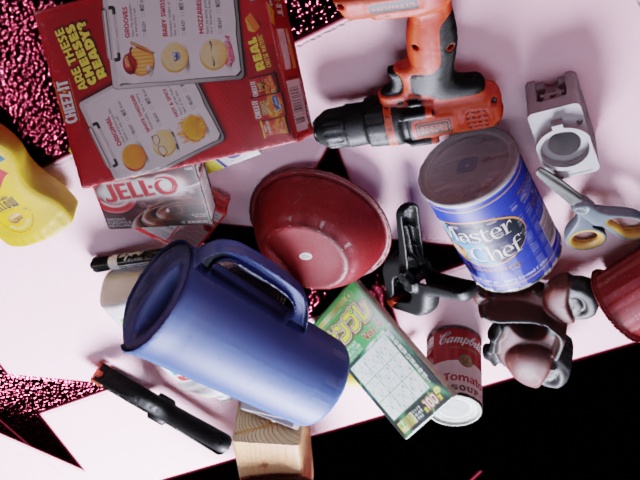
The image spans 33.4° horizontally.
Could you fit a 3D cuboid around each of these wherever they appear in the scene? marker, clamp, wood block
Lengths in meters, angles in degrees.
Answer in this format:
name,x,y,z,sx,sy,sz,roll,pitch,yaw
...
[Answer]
name,x,y,z,sx,sy,sz,roll,pitch,yaw
marker,-0.213,0.022,1.223,0.121,0.020,0.020,-8,136,26
clamp,0.113,0.043,1.156,0.039,0.120,0.171,-26,157,-17
wood block,-0.060,0.297,1.461,0.091,0.090,0.206,3,137,5
clamp,-0.201,0.223,1.390,0.210,0.036,0.165,32,165,-6

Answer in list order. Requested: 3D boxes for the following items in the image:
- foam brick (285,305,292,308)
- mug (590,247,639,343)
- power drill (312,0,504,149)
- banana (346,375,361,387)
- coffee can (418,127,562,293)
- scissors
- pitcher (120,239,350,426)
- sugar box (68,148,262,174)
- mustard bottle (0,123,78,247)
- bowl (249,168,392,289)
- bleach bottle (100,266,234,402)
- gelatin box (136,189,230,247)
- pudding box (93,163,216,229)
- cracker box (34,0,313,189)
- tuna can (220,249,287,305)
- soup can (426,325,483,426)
name,x,y,z,sx,sy,sz,roll,pitch,yaw
foam brick,-0.059,0.111,1.286,0.078,0.053,0.051,9,137,-3
mug,0.360,0.060,1.147,0.082,0.093,0.117,-39,91,32
power drill,0.066,-0.163,0.974,0.184,0.057,0.187,-9,138,11
banana,0.024,0.153,1.337,0.198,0.037,0.070,2,124,4
coffee can,0.172,-0.029,1.070,0.103,0.102,0.140,-16,133,22
scissors,0.256,-0.027,1.090,0.201,0.016,0.096,17,148,-34
pitcher,-0.081,0.104,1.162,0.242,0.145,0.149,31,163,-27
sugar box,-0.154,-0.101,1.075,0.176,0.048,0.093,-17,133,25
mustard bottle,-0.347,-0.075,1.116,0.096,0.058,0.191,-17,132,23
bowl,-0.007,0.001,1.138,0.162,0.055,0.162,12,135,12
bleach bottle,-0.162,0.121,1.305,0.103,0.068,0.250,-16,136,19
gelatin box,-0.150,-0.030,1.163,0.073,0.030,0.089,27,134,-19
pudding box,-0.167,-0.056,1.061,0.113,0.039,0.090,-4,136,7
cracker box,-0.126,-0.149,0.950,0.214,0.072,0.164,-11,99,18
tuna can,-0.080,0.049,1.236,0.086,0.033,0.086,3,137,3
soup can,0.161,0.163,1.279,0.068,0.102,0.068,4,137,3
